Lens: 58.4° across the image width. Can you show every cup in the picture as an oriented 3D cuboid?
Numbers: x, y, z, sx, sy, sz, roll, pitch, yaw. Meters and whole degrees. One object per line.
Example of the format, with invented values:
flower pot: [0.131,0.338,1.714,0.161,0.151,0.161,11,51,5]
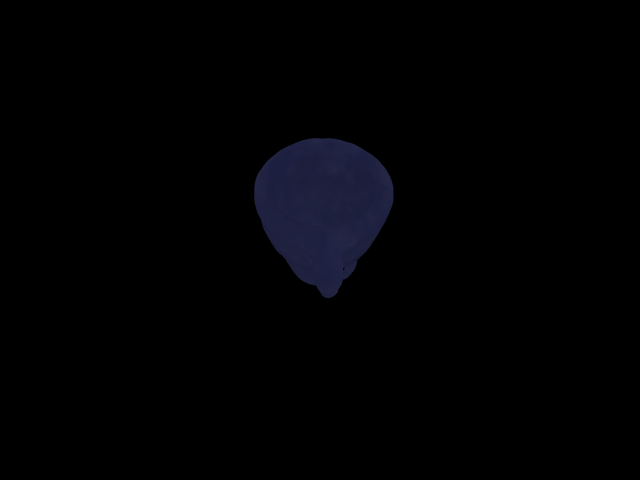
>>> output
cup: [0.004,0.001,0.400,0.091,0.095,0.117,-3,54,-2]
